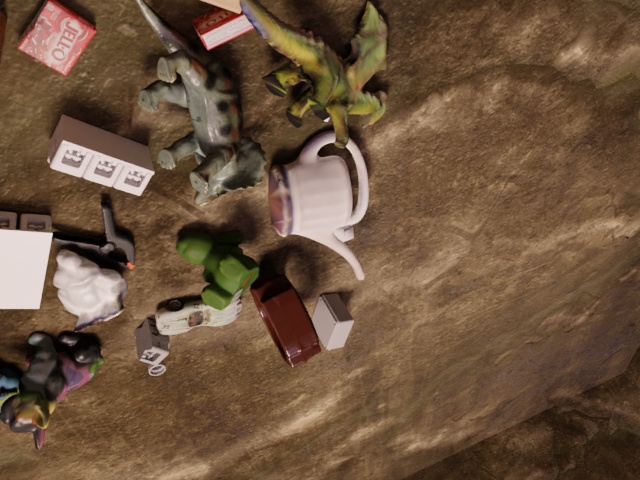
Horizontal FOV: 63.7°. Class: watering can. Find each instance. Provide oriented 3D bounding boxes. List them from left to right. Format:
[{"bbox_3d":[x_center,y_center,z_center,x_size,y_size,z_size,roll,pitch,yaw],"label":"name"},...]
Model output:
[{"bbox_3d":[0.003,-0.055,1.098,0.225,0.343,0.105,-10,18,-17],"label":"watering can"}]

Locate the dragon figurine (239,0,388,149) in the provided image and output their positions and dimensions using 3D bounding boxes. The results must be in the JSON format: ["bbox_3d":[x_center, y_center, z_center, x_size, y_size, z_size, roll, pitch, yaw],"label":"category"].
[{"bbox_3d":[0.029,-0.326,0.920,0.123,0.245,0.402,26,-18,35],"label":"dragon figurine"}]

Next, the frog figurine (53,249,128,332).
[{"bbox_3d":[-0.459,0.081,1.009,0.136,0.157,0.125,-13,22,28],"label":"frog figurine"}]
